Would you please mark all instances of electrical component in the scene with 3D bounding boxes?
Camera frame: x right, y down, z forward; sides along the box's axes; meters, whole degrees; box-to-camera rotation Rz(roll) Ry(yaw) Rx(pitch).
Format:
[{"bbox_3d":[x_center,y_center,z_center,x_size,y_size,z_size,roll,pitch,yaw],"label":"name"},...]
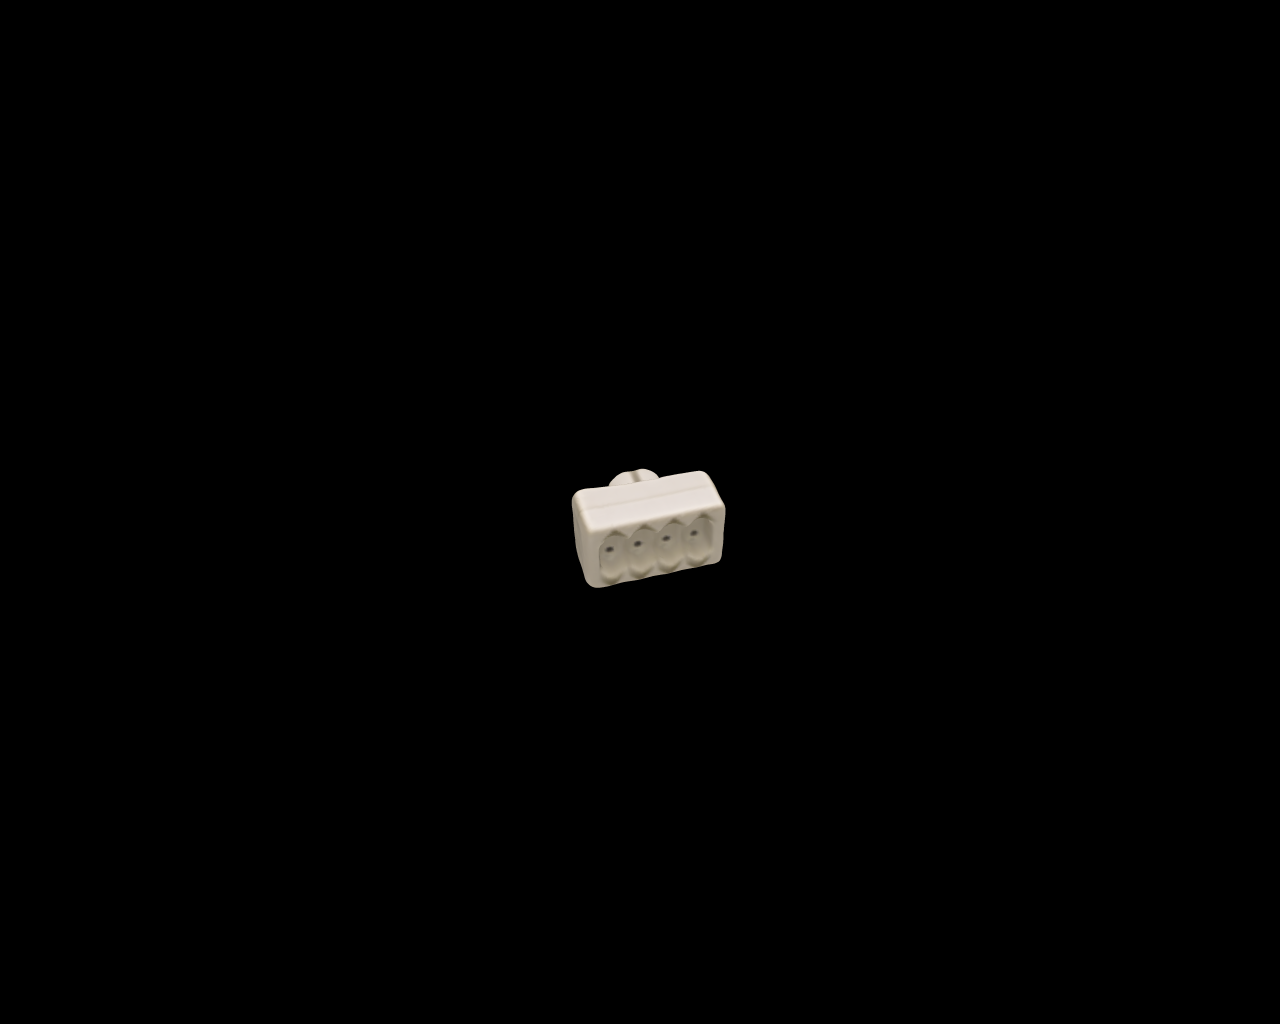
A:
[{"bbox_3d":[0.001,-0.003,0.650,0.083,0.047,0.076,-10,43,-11],"label":"electrical component"}]
